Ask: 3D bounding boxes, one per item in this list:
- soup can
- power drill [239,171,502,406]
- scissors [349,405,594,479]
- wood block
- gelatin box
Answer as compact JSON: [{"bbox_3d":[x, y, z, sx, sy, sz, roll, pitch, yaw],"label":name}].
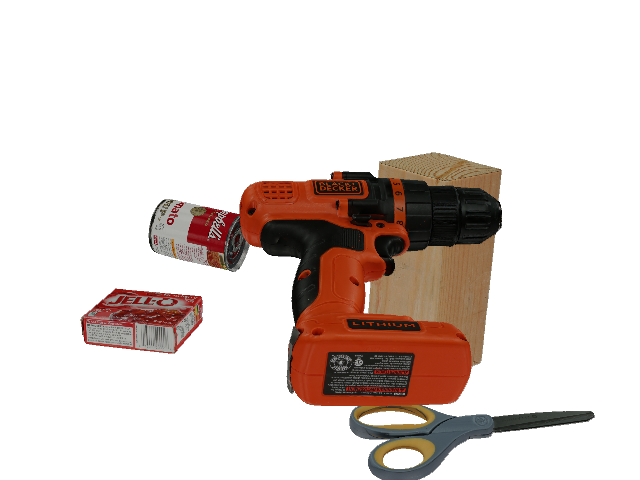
[{"bbox_3d":[-0.141,-0.007,1.250,0.102,0.068,0.068,13,4,18],"label":"soup can"},{"bbox_3d":[0.042,0.023,0.687,0.184,0.057,0.187,-1,35,-6],"label":"power drill"},{"bbox_3d":[0.122,0.162,0.861,0.202,0.016,0.096,4,33,7],"label":"scissors"},{"bbox_3d":[0.112,0.025,1.073,0.090,0.206,0.090,-13,24,-42],"label":"wood block"},{"bbox_3d":[-0.160,0.071,0.962,0.089,0.030,0.073,5,19,13],"label":"gelatin box"}]
